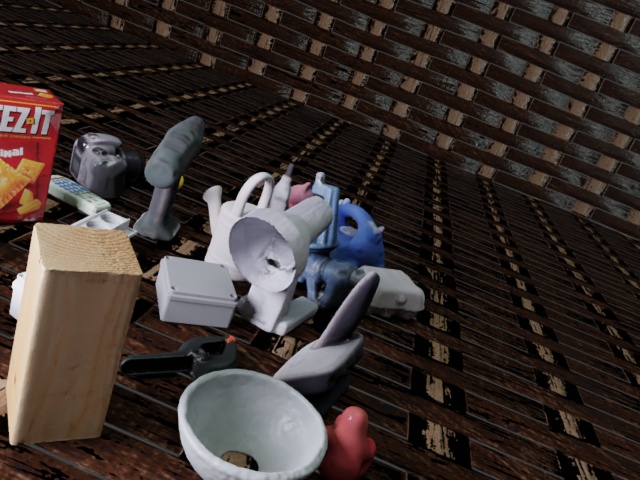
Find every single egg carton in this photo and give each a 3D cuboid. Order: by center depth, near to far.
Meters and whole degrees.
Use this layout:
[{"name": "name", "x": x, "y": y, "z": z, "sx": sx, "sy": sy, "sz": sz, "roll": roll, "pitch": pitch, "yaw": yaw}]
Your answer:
[{"name": "egg carton", "x": 0.128, "y": 0.104, "z": 1.115, "sx": 0.151, "sy": 0.069, "sz": 0.107, "roll": 9, "pitch": 25, "yaw": -30}]

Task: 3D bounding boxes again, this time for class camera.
[{"name": "camera", "x": -0.423, "y": -0.158, "z": 1.176, "sx": 0.137, "sy": 0.101, "sz": 0.142, "roll": 0, "pitch": 30, "yaw": -44}]

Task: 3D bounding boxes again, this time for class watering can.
[{"name": "watering can", "x": -0.139, "y": -0.035, "z": 1.024, "sx": 0.173, "sy": 0.194, "sz": 0.101, "roll": 22, "pitch": 21, "yaw": 2}]

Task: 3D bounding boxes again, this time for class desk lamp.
[{"name": "desk lamp", "x": -0.059, "y": 0.037, "z": 0.902, "sx": 0.117, "sy": 0.213, "sz": 0.204, "roll": 29, "pitch": 23, "yaw": 18}]

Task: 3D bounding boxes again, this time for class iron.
[{"name": "iron", "x": 0.062, "y": -0.017, "z": 1.242, "sx": 0.119, "sy": 0.141, "sz": 0.257, "roll": 9, "pitch": 25, "yaw": -29}]

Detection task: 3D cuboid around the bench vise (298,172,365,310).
[{"name": "bench vise", "x": 0.014, "y": 0.001, "z": 1.047, "sx": 0.207, "sy": 0.220, "sz": 0.122, "roll": 27, "pitch": 22, "yaw": 14}]

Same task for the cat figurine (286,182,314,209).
[{"name": "cat figurine", "x": -0.059, "y": -0.083, "z": 1.317, "sx": 0.067, "sy": 0.118, "sz": 0.128, "roll": 28, "pitch": 22, "yaw": 16}]

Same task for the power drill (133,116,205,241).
[{"name": "power drill", "x": -0.276, "y": -0.114, "z": 1.063, "sx": 0.076, "sy": 0.208, "sz": 0.229, "roll": 18, "pitch": 22, "yaw": -7}]

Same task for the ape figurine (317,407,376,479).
[{"name": "ape figurine", "x": 0.033, "y": 0.237, "z": 0.679, "sx": 0.077, "sy": 0.092, "sz": 0.076, "roll": 24, "pitch": 22, "yaw": 7}]

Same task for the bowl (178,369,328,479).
[{"name": "bowl", "x": -0.081, "y": 0.223, "z": 0.629, "sx": 0.167, "sy": 0.075, "sz": 0.167, "roll": 19, "pitch": 22, "yaw": -7}]

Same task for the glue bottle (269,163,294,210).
[{"name": "glue bottle", "x": -0.086, "y": -0.082, "z": 1.213, "sx": 0.037, "sy": 0.173, "sz": 0.078, "roll": 17, "pitch": 22, "yaw": -12}]

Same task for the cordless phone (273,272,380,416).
[{"name": "cordless phone", "x": 0.018, "y": 0.131, "z": 0.789, "sx": 0.094, "sy": 0.185, "sz": 0.148, "roll": 26, "pitch": 22, "yaw": 12}]

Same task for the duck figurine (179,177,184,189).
[{"name": "duck figurine", "x": -0.340, "y": -0.167, "z": 1.295, "sx": 0.078, "sy": 0.086, "sz": 0.104, "roll": 13, "pitch": 23, "yaw": -20}]
